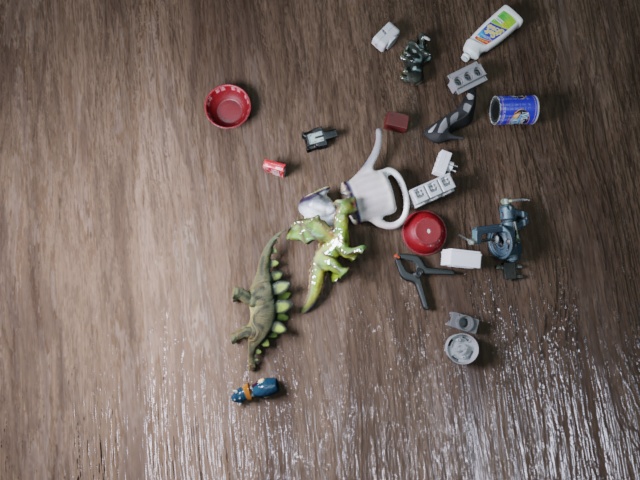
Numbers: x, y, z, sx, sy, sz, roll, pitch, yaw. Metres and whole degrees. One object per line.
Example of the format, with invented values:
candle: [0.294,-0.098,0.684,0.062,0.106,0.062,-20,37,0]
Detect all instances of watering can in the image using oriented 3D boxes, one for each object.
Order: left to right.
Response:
watering can: [0.173,-0.193,1.757,0.225,0.103,0.349,-18,84,-4]

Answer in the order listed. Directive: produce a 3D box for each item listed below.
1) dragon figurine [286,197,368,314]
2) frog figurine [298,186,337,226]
dragon figurine: [-0.003,0.030,1.686,0.242,0.123,0.408,42,97,-3]
frog figurine: [0.005,-0.087,1.733,0.136,0.124,0.159,-23,93,27]
